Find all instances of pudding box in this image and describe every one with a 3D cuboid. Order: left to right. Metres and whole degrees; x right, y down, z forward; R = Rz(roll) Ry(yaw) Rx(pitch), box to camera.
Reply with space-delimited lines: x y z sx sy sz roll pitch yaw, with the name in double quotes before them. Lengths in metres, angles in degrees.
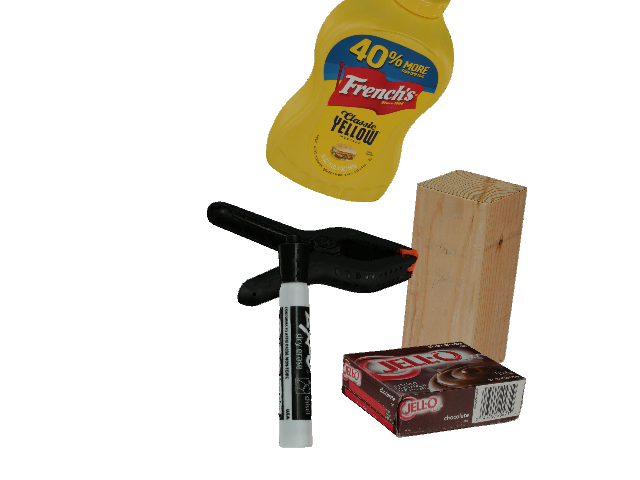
"pudding box" 0.085 0.112 0.819 0.113 0.039 0.090 -1 15 -26

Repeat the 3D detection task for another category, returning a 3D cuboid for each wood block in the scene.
"wood block" 0.156 0.038 1.168 0.090 0.206 0.090 18 24 35

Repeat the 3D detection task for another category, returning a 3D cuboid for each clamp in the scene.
"clamp" -0.002 0.021 1.032 0.209 0.036 0.164 8 29 -14

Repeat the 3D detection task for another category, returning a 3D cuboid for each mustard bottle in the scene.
"mustard bottle" 0.038 -0.116 0.746 0.096 0.192 0.058 20 38 -13

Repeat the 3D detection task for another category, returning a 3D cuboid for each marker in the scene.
"marker" -0.015 0.057 0.610 0.020 0.121 0.020 -1 -9 0
